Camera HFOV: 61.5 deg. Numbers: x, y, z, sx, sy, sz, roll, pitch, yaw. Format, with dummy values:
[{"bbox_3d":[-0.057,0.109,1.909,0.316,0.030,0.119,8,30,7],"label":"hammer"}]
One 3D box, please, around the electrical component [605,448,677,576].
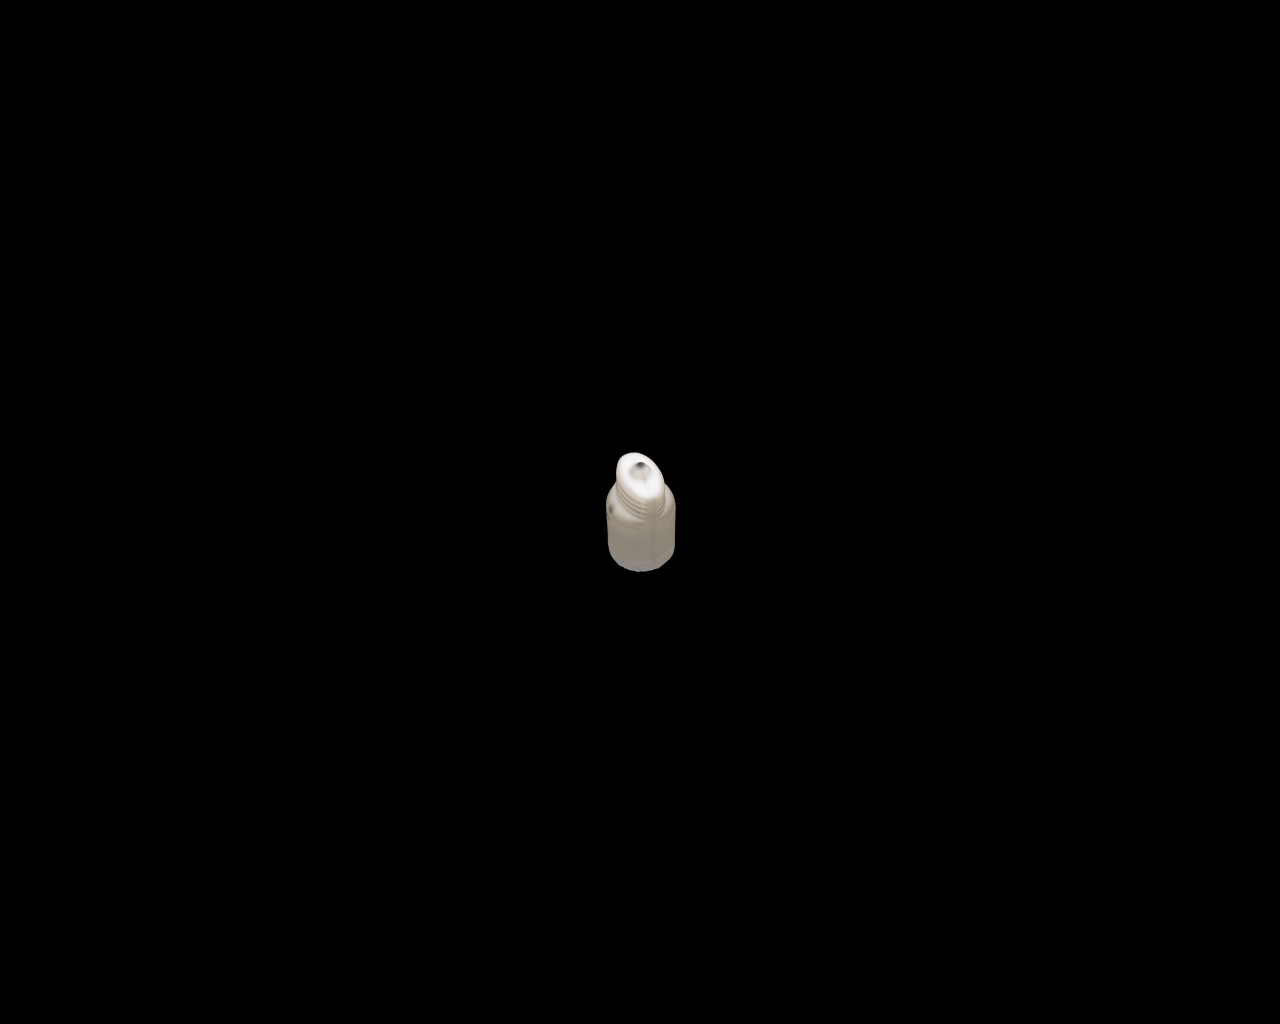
[{"bbox_3d":[0.001,-0.003,0.650,0.043,0.043,0.080,0,-41,0],"label":"electrical component"}]
